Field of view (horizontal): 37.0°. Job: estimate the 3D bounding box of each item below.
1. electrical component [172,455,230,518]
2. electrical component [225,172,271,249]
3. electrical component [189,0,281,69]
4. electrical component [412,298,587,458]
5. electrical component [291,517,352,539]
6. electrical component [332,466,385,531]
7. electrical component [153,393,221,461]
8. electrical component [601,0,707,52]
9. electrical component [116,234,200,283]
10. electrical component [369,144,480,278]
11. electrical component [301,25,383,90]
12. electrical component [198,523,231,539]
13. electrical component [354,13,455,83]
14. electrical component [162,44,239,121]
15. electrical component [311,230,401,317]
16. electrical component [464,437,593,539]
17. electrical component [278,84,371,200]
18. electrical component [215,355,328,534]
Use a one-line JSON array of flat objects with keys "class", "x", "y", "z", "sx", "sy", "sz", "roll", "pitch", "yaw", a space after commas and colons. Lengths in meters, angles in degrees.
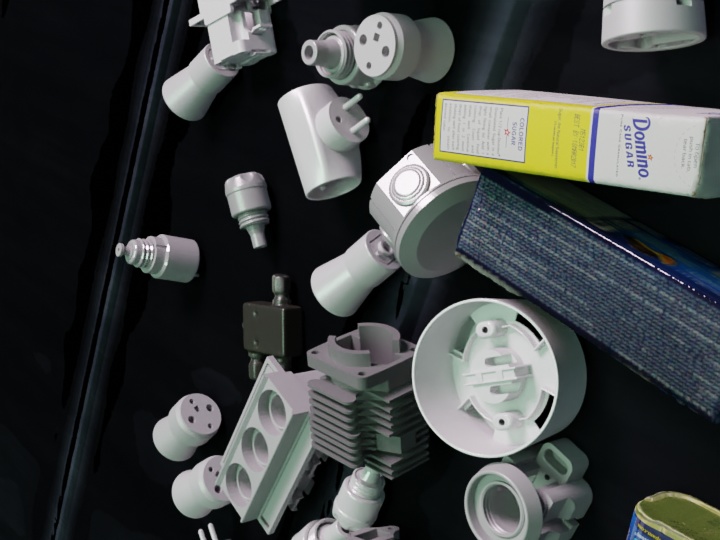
[{"class": "electrical component", "x": -0.136, "y": 0.193, "z": 0.961, "sx": 0.055, "sy": 0.045, "sz": 0.045, "roll": -35, "pitch": 69, "yaw": 44}, {"class": "electrical component", "x": -0.090, "y": -0.048, "z": 0.889, "sx": 0.035, "sy": 0.035, "sz": 0.061, "roll": -21, "pitch": 81, "yaw": 47}, {"class": "electrical component", "x": -0.098, "y": -0.200, "z": 0.875, "sx": 0.081, "sy": 0.042, "sz": 0.063, "roll": -11, "pitch": 88, "yaw": 49}, {"class": "electrical component", "x": 0.090, "y": 0.066, "z": 0.679, "sx": 0.099, "sy": 0.064, "sz": 0.099, "roll": 7, "pitch": 99, "yaw": 48}, {"class": "electrical component", "x": -0.027, "y": 0.215, "z": 0.843, "sx": 0.062, "sy": 0.043, "sz": 0.043, "roll": -48, "pitch": 60, "yaw": 38}, {"class": "electrical component", "x": 0.003, "y": 0.165, "z": 0.810, "sx": 0.035, "sy": 0.035, "sz": 0.061, "roll": 41, "pitch": 121, "yaw": 37}, {"class": "electrical component", "x": -0.157, "y": 0.143, "z": 0.979, "sx": 0.055, "sy": 0.045, "sz": 0.045, "roll": -44, "pitch": 63, "yaw": 41}, {"class": "electrical component", "x": 0.159, "y": -0.147, "z": 0.585, "sx": 0.055, "sy": 0.055, "sz": 0.047, "roll": -1, "pitch": 90, "yaw": 48}, {"class": "electrical component", "x": -0.181, "y": -0.012, "z": 0.967, "sx": 0.040, "sy": 0.078, "sz": 0.040, "roll": -17, "pitch": 69, "yaw": 51}, {"class": "electrical component", "x": 0.050, "y": -0.038, "z": 0.701, "sx": 0.051, "sy": 0.080, "sz": 0.080, "roll": 54, "pitch": 130, "yaw": 36}, {"class": "electrical component", "x": -0.013, "y": -0.154, "z": 0.769, "sx": 0.048, "sy": 0.062, "sz": 0.048, "roll": 7, "pitch": 100, "yaw": 48}, {"class": "electrical component", "x": -0.126, "y": 0.262, "z": 0.952, "sx": 0.138, "sy": 0.052, "sz": 0.073, "roll": -38, "pitch": 67, "yaw": 44}, {"class": "electrical component", "x": 0.030, "y": -0.150, "z": 0.727, "sx": 0.045, "sy": 0.055, "sz": 0.045, "roll": 7, "pitch": 100, "yaw": 48}, {"class": "electrical component", "x": -0.134, "y": -0.163, "z": 0.921, "sx": 0.065, "sy": 0.044, "sz": 0.044, "roll": -36, "pitch": 68, "yaw": 39}, {"class": "electrical component", "x": 0.000, "y": 0.000, "z": 0.790, "sx": 0.065, "sy": 0.044, "sz": 0.044, "roll": -40, "pitch": 65, "yaw": 38}, {"class": "electrical component", "x": 0.104, "y": 0.146, "z": 0.678, "sx": 0.058, "sy": 0.057, "sz": 0.078, "roll": 43, "pitch": 125, "yaw": 36}, {"class": "electrical component", "x": -0.019, "y": -0.102, "z": 0.796, "sx": 0.079, "sy": 0.044, "sz": 0.077, "roll": -31, "pitch": 72, "yaw": 46}, {"class": "electrical component", "x": -0.061, "y": 0.138, "z": 0.857, "sx": 0.078, "sy": 0.063, "sz": 0.121, "roll": 48, "pitch": 127, "yaw": 33}]
